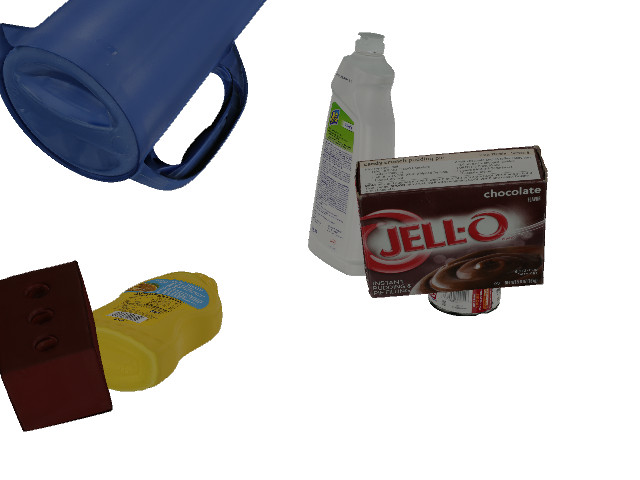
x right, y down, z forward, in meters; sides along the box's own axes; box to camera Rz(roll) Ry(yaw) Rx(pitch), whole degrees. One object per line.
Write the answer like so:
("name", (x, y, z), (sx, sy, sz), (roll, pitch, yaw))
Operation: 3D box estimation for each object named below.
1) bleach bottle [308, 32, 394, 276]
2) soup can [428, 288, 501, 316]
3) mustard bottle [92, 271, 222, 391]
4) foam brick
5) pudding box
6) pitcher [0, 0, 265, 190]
("bleach bottle", (0.043, -0.095, 1.152), (0.067, 0.251, 0.103), (-7, 24, -34))
("soup can", (0.131, 0.009, 0.960), (0.068, 0.102, 0.068), (-1, 24, 0))
("mustard bottle", (-0.143, 0.071, 0.965), (0.096, 0.058, 0.191), (9, 20, 19))
("foam brick", (-0.155, 0.060, 0.613), (0.053, 0.051, 0.078), (-14, 42, -11))
("pudding box", (0.080, -0.010, 0.655), (0.113, 0.039, 0.090), (-6, -44, 4))
("pitcher", (-0.133, -0.164, 0.881), (0.145, 0.149, 0.242), (15, 52, 27))
